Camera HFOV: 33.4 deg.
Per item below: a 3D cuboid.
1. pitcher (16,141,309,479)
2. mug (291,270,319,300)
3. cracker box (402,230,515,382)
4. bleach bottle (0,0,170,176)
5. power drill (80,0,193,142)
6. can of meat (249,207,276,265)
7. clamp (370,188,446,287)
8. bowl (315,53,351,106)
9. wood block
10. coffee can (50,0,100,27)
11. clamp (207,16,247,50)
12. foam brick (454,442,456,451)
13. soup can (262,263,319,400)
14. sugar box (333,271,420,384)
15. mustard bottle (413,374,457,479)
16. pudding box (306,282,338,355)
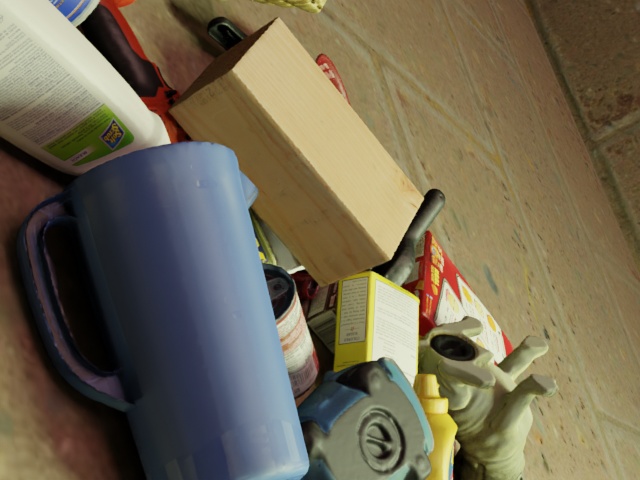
[{"bbox_3d":[-0.100,0.064,0.742,0.145,0.149,0.243,40,32,-72],"label":"pitcher"},{"bbox_3d":[-0.007,0.001,1.053,0.081,0.093,0.117,-18,112,-72],"label":"mug"},{"bbox_3d":[0.152,0.120,1.264,0.213,0.072,0.164,52,26,-25],"label":"cracker box"},{"bbox_3d":[-0.192,-0.096,0.766,0.250,0.103,0.068,48,17,-47],"label":"bleach bottle"},{"bbox_3d":[-0.153,-0.158,0.944,0.187,0.057,0.184,63,21,4],"label":"power drill"},{"bbox_3d":[-0.094,0.000,0.897,0.083,0.058,0.102,-5,69,-63],"label":"can of meat"},{"bbox_3d":[0.075,0.020,1.208,0.039,0.120,0.171,40,50,-9],"label":"clamp"},{"bbox_3d":[-0.002,-0.117,1.155,0.162,0.055,0.162,-12,90,-75],"label":"bowl"},{"bbox_3d":[-0.018,-0.072,0.914,0.206,0.090,0.090,49,44,-18],"label":"wood block"},{"bbox_3d":[-0.236,-0.221,0.779,0.140,0.103,0.103,22,46,-57],"label":"coffee can"},{"bbox_3d":[-0.053,-0.172,1.195,0.164,0.036,0.209,70,19,-6],"label":"clamp"},{"bbox_3d":[0.097,0.210,1.070,0.051,0.053,0.078,59,22,-7],"label":"foam brick"},{"bbox_3d":[-0.042,0.077,0.860,0.102,0.068,0.068,74,9,-45],"label":"soup can"},{"bbox_3d":[0.053,0.128,1.015,0.093,0.048,0.176,30,59,-47],"label":"sugar box"},{"bbox_3d":[0.091,0.215,0.939,0.096,0.058,0.191,71,20,-84],"label":"mustard bottle"},{"bbox_3d":[0.037,0.088,1.096,0.113,0.039,0.090,53,26,-24],"label":"pudding box"}]
